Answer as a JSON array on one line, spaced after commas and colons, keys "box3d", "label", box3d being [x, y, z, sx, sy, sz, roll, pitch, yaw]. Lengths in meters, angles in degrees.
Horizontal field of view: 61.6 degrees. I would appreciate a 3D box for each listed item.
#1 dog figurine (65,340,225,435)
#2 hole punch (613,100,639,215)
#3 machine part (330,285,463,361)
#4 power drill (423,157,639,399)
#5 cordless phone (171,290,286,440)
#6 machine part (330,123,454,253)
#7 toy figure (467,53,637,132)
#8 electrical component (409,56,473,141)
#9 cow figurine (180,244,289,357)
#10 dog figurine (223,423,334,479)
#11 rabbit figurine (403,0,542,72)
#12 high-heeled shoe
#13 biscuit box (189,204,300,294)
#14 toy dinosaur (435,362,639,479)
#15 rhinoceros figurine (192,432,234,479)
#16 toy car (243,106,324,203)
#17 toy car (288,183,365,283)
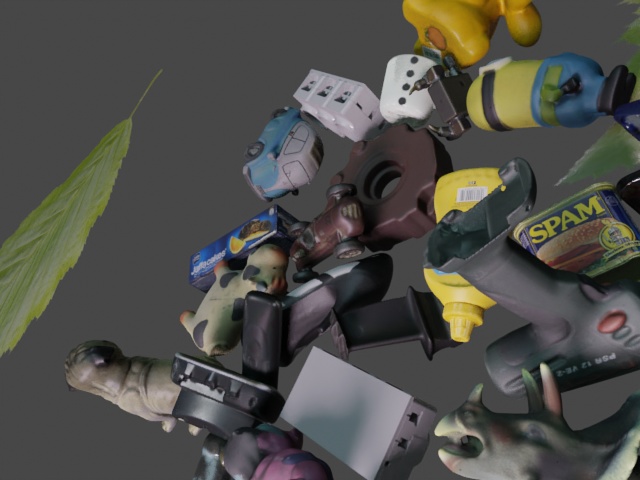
[{"box3d": [-0.239, 0.194, 0.755, 0.172, 0.190, 0.121, -28, 47, 27], "label": "dog figurine"}, {"box3d": [0.319, -0.073, 0.444, 0.116, 0.142, 0.092, -26, 42, 46], "label": "hole punch"}, {"box3d": [0.081, 0.094, 0.588, 0.139, 0.039, 0.084, -8, 56, -1], "label": "machine part"}, {"box3d": [0.204, 0.029, 0.431, 0.232, 0.207, 0.086, -41, 23, 32], "label": "power drill"}, {"box3d": [-0.113, 0.140, 0.662, 0.147, 0.089, 0.184, 14, 111, 22], "label": "cordless phone"}, {"box3d": [0.093, -0.072, 0.718, 0.179, 0.056, 0.179, -23, 50, 31], "label": "machine part"}, {"box3d": [0.250, -0.164, 0.610, 0.180, 0.082, 0.089, 23, 78, 47], "label": "toy figure"}, {"box3d": [0.165, -0.182, 0.700, 0.078, 0.102, 0.045, -30, -1, -36], "label": "electrical component"}, {"box3d": [-0.115, 0.088, 0.788, 0.195, 0.085, 0.127, -53, 42, 9], "label": "cow figurine"}, {"box3d": [-0.014, 0.270, 0.557, 0.108, 0.191, 0.219, -61, 6, -4], "label": "dog figurine"}, {"box3d": [0.221, -0.318, 0.726, 0.173, 0.121, 0.163, -43, 40, -14], "label": "rabbit figurine"}, {"box3d": [-0.011, 0.086, 0.713, 0.249, 0.086, 0.145, -23, 18, 51], "label": "high-heeled shoe"}, {"box3d": [-0.123, 0.021, 0.861, 0.203, 0.062, 0.059, -29, 45, 27], "label": "biscuit box"}, {"box3d": [0.271, 0.199, 0.315, 0.405, 0.131, 0.192, 10, 71, 41], "label": "toy dinosaur"}, {"box3d": [-0.146, 0.323, 0.663, 0.112, 0.073, 0.190, 10, 71, 46], "label": "rhinoceros figurine"}, {"box3d": [-0.045, -0.137, 0.875, 0.103, 0.109, 0.161, 13, 62, 30], "label": "toy car"}, {"box3d": [-0.001, -0.002, 0.707, 0.202, 0.053, 0.089, -35, 60, 59], "label": "toy car"}]
